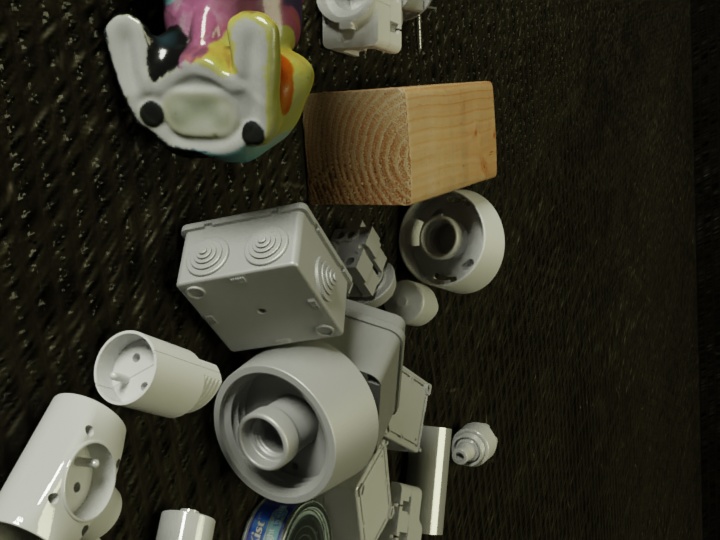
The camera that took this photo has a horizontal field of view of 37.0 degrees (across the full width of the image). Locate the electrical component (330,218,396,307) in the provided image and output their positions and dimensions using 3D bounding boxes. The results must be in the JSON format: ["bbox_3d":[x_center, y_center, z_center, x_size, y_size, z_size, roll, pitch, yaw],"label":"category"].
[{"bbox_3d":[0.000,0.000,0.888,0.055,0.048,0.066,56,42,-39],"label":"electrical component"}]

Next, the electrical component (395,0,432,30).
[{"bbox_3d":[0.029,-0.245,0.923,0.057,0.058,0.078,-13,102,-61],"label":"electrical component"}]

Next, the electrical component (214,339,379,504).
[{"bbox_3d":[-0.049,0.105,0.724,0.060,0.108,0.108,-27,115,-55],"label":"electrical component"}]

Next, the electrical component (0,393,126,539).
[{"bbox_3d":[-0.153,0.120,0.574,0.079,0.044,0.077,65,36,-43],"label":"electrical component"}]

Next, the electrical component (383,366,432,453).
[{"bbox_3d":[0.016,0.115,0.907,0.096,0.061,0.061,39,57,-57],"label":"electrical component"}]

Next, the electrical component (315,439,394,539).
[{"bbox_3d":[-0.013,0.183,0.857,0.061,0.061,0.096,-53,145,-51],"label":"electrical component"}]

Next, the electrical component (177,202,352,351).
[{"bbox_3d":[-0.061,0.008,0.699,0.099,0.100,0.048,59,28,-48],"label":"electrical component"}]

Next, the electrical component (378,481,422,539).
[{"bbox_3d":[0.020,0.229,0.932,0.056,0.050,0.089,33,62,-61],"label":"electrical component"}]

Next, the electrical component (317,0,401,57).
[{"bbox_3d":[0.000,-0.222,0.870,0.056,0.050,0.089,-6,96,-65],"label":"electrical component"}]

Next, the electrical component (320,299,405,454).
[{"bbox_3d":[-0.011,0.077,0.799,0.113,0.078,0.057,92,20,-51],"label":"electrical component"}]

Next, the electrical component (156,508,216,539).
[{"bbox_3d":[-0.112,0.182,0.668,0.044,0.044,0.065,49,44,-55],"label":"electrical component"}]

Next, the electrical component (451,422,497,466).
[{"bbox_3d":[0.117,0.188,1.143,0.062,0.043,0.043,-21,110,-60],"label":"electrical component"}]

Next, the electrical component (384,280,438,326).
[{"bbox_3d":[0.053,0.033,1.004,0.078,0.040,0.040,16,76,-63],"label":"electrical component"}]

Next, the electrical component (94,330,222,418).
[{"bbox_3d":[-0.117,0.066,0.647,0.081,0.043,0.043,33,62,-61],"label":"electrical component"}]

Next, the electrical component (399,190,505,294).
[{"bbox_3d":[0.087,-0.028,1.011,0.064,0.099,0.099,5,87,-59],"label":"electrical component"}]
